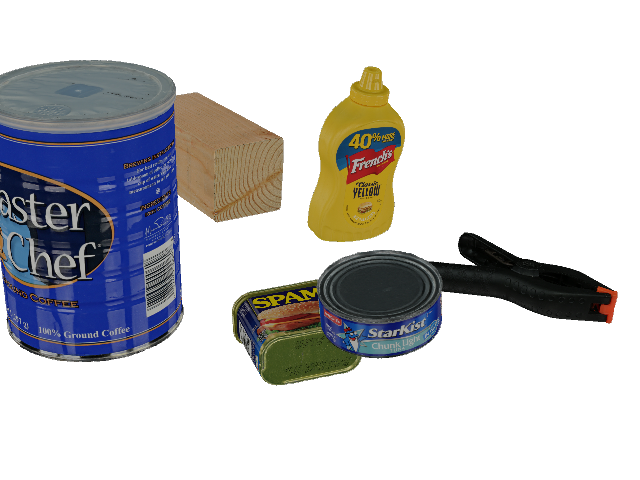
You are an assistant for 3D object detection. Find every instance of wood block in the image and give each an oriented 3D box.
[{"bbox_3d":[-0.137,-0.104,1.274,0.090,0.090,0.206,-13,28,-32],"label":"wood block"}]

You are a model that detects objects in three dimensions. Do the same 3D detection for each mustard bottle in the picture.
[{"bbox_3d":[0.043,-0.094,1.147,0.096,0.192,0.058,-8,32,-25],"label":"mustard bottle"}]

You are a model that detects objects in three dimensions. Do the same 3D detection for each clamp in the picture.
[{"bbox_3d":[0.180,0.032,0.959,0.171,0.039,0.120,15,28,15],"label":"clamp"}]

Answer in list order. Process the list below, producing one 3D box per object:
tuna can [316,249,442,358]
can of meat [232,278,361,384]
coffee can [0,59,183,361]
[{"bbox_3d":[0.041,0.043,0.733,0.086,0.034,0.086,-4,31,2],"label":"tuna can"},{"bbox_3d":[-0.021,0.084,0.975,0.102,0.057,0.084,-10,28,-17],"label":"can of meat"},{"bbox_3d":[-0.130,-0.019,0.595,0.103,0.140,0.103,1,26,-1],"label":"coffee can"}]
